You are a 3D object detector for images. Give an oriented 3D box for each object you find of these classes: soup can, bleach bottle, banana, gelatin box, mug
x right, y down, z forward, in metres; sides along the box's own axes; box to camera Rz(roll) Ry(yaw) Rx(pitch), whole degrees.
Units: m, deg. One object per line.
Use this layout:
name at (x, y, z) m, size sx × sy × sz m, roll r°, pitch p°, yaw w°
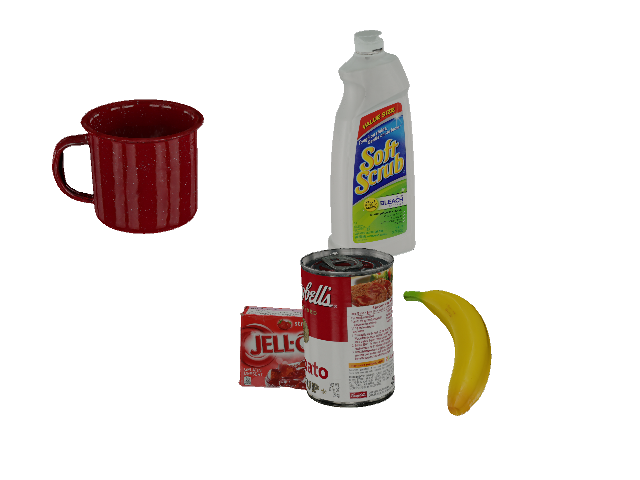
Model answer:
soup can at (0.021, 0.062, 0.781) m, size 0.068 × 0.102 × 0.068 m, roll -2°, pitch 14°, yaw 0°
bleach bottle at (0.052, -0.104, 1.182) m, size 0.102 × 0.251 × 0.068 m, roll -10°, pitch 24°, yaw -12°
banana at (0.144, 0.108, 1.116) m, size 0.069 × 0.037 × 0.198 m, roll -25°, pitch 33°, yaw 5°
gelatin box at (-0.032, 0.103, 1.017) m, size 0.089 × 0.073 × 0.030 m, roll 3°, pitch 13°, yaw 5°
mug at (-0.149, -0.056, 0.831) m, size 0.117 × 0.081 × 0.093 m, roll -4°, pitch 27°, yaw -12°
